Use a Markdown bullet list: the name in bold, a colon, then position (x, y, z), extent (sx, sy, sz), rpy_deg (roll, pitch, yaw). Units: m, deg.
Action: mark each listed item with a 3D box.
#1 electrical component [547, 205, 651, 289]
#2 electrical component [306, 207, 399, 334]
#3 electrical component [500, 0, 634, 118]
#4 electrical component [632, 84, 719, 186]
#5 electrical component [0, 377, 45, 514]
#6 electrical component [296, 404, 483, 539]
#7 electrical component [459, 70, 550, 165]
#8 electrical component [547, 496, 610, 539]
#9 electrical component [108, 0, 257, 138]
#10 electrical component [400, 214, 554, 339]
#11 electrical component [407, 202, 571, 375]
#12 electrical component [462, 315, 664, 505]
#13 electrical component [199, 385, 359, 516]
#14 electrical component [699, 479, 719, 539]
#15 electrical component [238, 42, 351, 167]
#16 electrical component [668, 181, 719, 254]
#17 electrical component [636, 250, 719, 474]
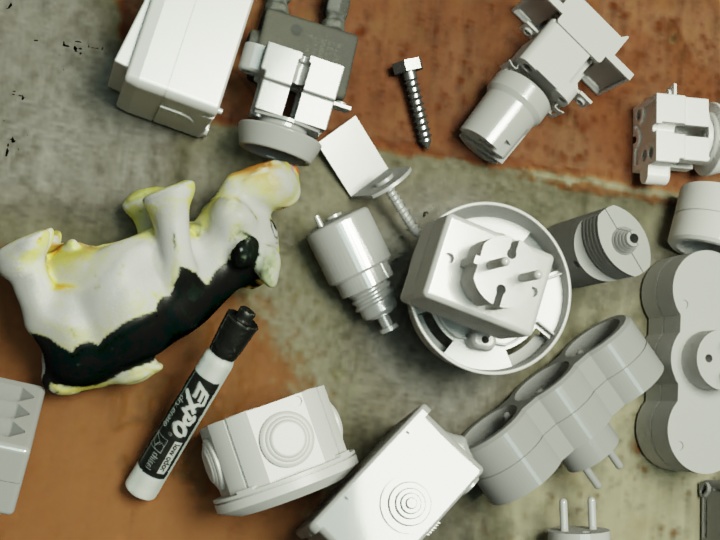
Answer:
- **electrical component**: position (0.144, -0.014, 0.648), extent (0.043, 0.081, 0.043), rpy_deg (2, 83, -17)
- **electrical component**: position (0.000, 0.000, 0.624), extent (0.040, 0.040, 0.078), rpy_deg (-27, 92, -18)
- **electrical component**: position (0.126, -0.135, 0.678), extent (0.081, 0.042, 0.063), rpy_deg (42, 75, -8)
- **electrical component**: position (0.210, -0.086, 0.696), extent (0.055, 0.048, 0.066), rpy_deg (4, 82, -9)
- **electrical component**: position (-0.195, 0.101, 0.545), extent (0.047, 0.065, 0.076), rpy_deg (15, 109, -15)
- **electrical component**: position (0.015, 0.126, 0.585), extent (0.048, 0.099, 0.100), rpy_deg (44, 73, 5)
- **electrical component**: position (0.088, -0.093, 0.663), extent (0.040, 0.040, 0.046), rpy_deg (40, 80, -9)
- **electrical component**: position (0.130, 0.172, 0.638), extent (0.138, 0.052, 0.073), rpy_deg (1, 84, -17)
- **electrical component**: position (-0.098, -0.132, 0.599), extent (0.061, 0.062, 0.096), rpy_deg (19, 79, -14)
- **electrical component**: position (0.069, 0.003, 0.566), extent (0.066, 0.077, 0.047), rpy_deg (21, 78, -15)
- **electrical component**: position (0.073, 0.013, 0.630), extent (0.099, 0.064, 0.099), rpy_deg (1, 81, -4)
- **electrical component**: position (0.130, 0.096, 0.647), extent (0.138, 0.052, 0.073), rpy_deg (-37, 95, -17)
- **electrical component**: position (-0.045, 0.098, 0.580), extent (0.080, 0.080, 0.051), rpy_deg (-18, 84, -18)
- **electrical component**: position (0.255, 0.168, 0.672), extent (0.061, 0.062, 0.096), rpy_deg (5, 82, -16)
- **electrical component**: position (-0.040, -0.090, 0.601), extent (0.066, 0.048, 0.055), rpy_deg (17, 85, -11)
- **electrical component**: position (0.272, -0.032, 0.705), extent (0.138, 0.052, 0.073), rpy_deg (20, 78, -14)
- **electrical component**: position (0.214, 0.056, 0.666), extent (0.052, 0.074, 0.138), rpy_deg (7, 82, -16)
